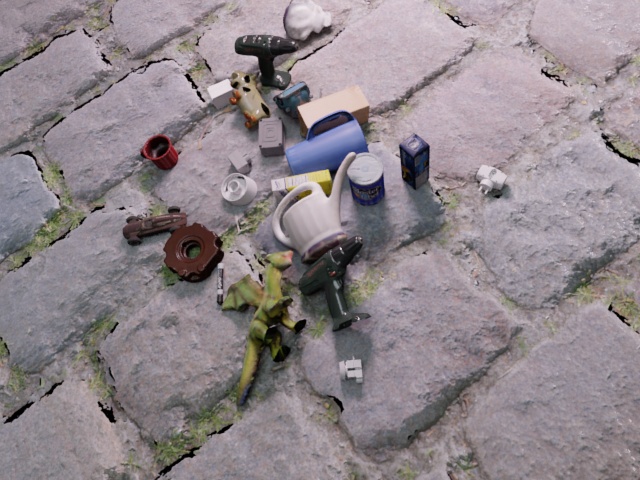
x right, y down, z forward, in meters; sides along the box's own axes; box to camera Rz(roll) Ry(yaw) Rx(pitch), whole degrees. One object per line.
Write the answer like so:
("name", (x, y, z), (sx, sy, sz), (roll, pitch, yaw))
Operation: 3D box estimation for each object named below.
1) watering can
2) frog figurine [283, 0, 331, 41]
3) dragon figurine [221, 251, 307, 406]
("watering can", (0.004, -0.072, 1.437), (0.343, 0.104, 0.227), (-36, 72, 28))
("frog figurine", (-0.045, -0.764, 1.799), (0.160, 0.124, 0.136), (17, 104, 7))
("dragon figurine", (-0.179, 0.211, 1.405), (0.246, 0.121, 0.410), (33, 90, 40))
